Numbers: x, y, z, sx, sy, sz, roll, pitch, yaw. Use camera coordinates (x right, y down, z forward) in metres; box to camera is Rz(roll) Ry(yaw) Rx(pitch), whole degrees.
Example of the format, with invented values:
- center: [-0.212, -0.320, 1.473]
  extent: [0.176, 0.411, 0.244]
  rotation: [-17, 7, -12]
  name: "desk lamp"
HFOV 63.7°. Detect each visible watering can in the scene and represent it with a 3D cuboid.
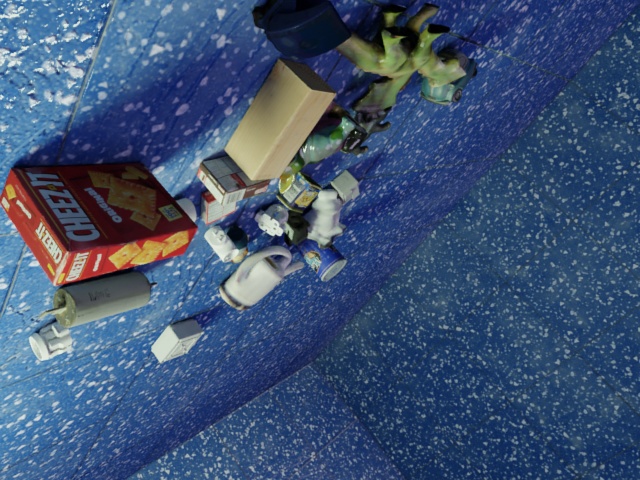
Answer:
- center: [-0.164, 0.110, 1.510]
  extent: [0.224, 0.105, 0.344]
  rotation: [-42, 161, 4]
  name: "watering can"

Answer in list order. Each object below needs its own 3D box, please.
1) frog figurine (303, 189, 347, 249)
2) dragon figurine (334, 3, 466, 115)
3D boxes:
- center: [0.005, -0.075, 1.493]
  extent: [0.138, 0.124, 0.156]
  rotation: [-27, 122, -18]
  name: "frog figurine"
- center: [0.133, -0.341, 1.039]
  extent: [0.412, 0.124, 0.237]
  rotation: [-15, 147, -21]
  name: "dragon figurine"
